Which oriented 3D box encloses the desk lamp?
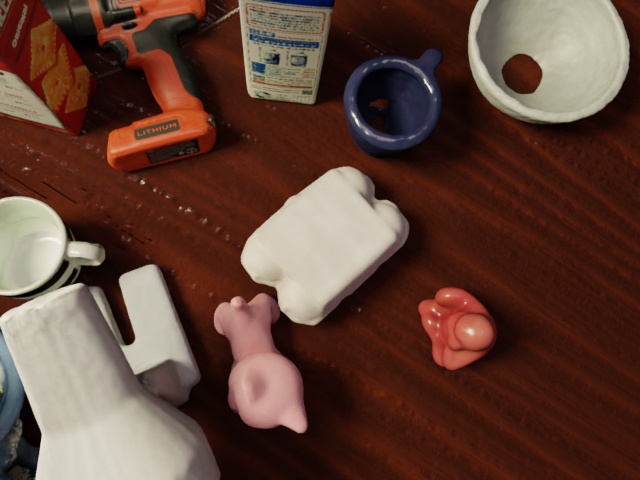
[{"bbox_3d":[-0.159,0.117,0.438,0.118,0.213,0.203,-22,83,-8],"label":"desk lamp"}]

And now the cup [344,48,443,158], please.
[{"bbox_3d":[0.072,-0.129,0.564,0.091,0.095,0.118,39,79,2],"label":"cup"}]

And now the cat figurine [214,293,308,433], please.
[{"bbox_3d":[-0.054,0.108,0.499,0.067,0.117,0.128,-17,82,-8],"label":"cat figurine"}]

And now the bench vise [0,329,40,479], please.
[{"bbox_3d":[-0.267,0.148,0.419,0.121,0.219,0.207,-33,84,-10],"label":"bench vise"}]

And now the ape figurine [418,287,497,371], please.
[{"bbox_3d":[0.134,0.084,0.534,0.076,0.092,0.078,22,79,-1],"label":"ape figurine"}]

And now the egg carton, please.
[{"bbox_3d":[0.005,0.002,0.547,0.150,0.069,0.107,-43,86,-11],"label":"egg carton"}]

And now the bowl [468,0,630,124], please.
[{"bbox_3d":[0.226,-0.190,0.599,0.167,0.074,0.167,1,80,-5],"label":"bowl"}]
